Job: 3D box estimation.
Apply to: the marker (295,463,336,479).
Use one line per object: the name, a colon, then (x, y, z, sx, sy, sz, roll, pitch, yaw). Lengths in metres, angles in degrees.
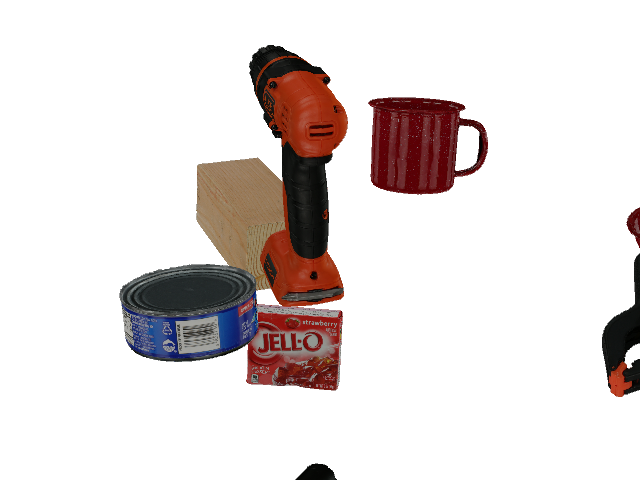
marker: (-0.027, 0.133, 0.478, 0.020, 0.020, 0.120, 0, 17, 33)

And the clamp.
clamp: (0.302, 0.071, 0.968, 0.171, 0.039, 0.120, -33, 38, -26)

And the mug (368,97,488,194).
mug: (0.103, -0.091, 1.030, 0.117, 0.081, 0.093, 4, 15, 6)

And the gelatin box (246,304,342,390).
gelatin box: (-0.025, 0.102, 1.017, 0.089, 0.073, 0.030, 4, 13, 6)

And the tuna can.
tuna can: (-0.082, 0.045, 0.672, 0.086, 0.034, 0.086, -3, 18, 1)

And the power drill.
power drill: (-0.023, -0.055, 0.869, 0.057, 0.188, 0.184, -7, 26, -11)

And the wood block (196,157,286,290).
wood block: (-0.086, -0.025, 1.360, 0.090, 0.090, 0.206, -7, 28, -22)

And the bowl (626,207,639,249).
bowl: (0.406, 0.007, 1.130, 0.162, 0.055, 0.162, -3, 23, 1)
